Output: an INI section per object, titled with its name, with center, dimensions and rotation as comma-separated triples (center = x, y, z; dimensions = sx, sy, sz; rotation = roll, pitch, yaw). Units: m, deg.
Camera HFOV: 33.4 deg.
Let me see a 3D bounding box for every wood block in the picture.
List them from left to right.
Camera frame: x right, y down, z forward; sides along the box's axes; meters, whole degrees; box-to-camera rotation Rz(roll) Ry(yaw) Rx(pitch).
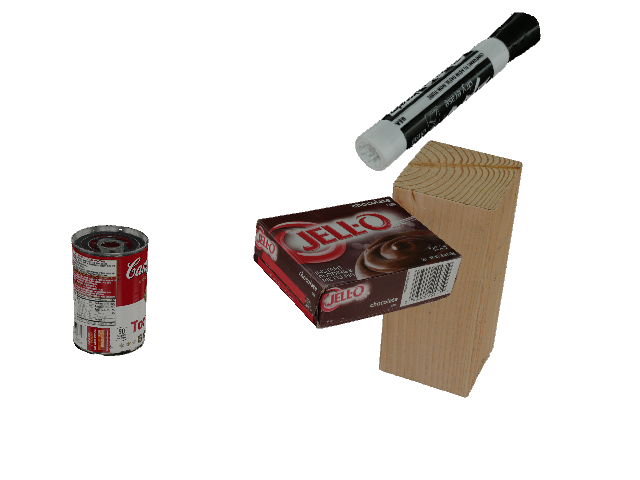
[wood block]
center = 0.115, 0.027, 0.965
dimensions = 0.091, 0.206, 0.090
rotation = 16, 37, 20

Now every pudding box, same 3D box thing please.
[pudding box]
center = 0.024, 0.012, 0.723
dimensions = 0.113, 0.039, 0.090
rotation = -9, 35, -31

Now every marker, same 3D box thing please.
[marker]
center = 0.063, -0.073, 0.504
dimensions = 0.121, 0.020, 0.020
rotation = -40, 20, -26

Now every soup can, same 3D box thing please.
[soup can]
center = -0.192, 0.046, 0.970
dimensions = 0.068, 0.102, 0.068
rotation = 4, 21, -2
